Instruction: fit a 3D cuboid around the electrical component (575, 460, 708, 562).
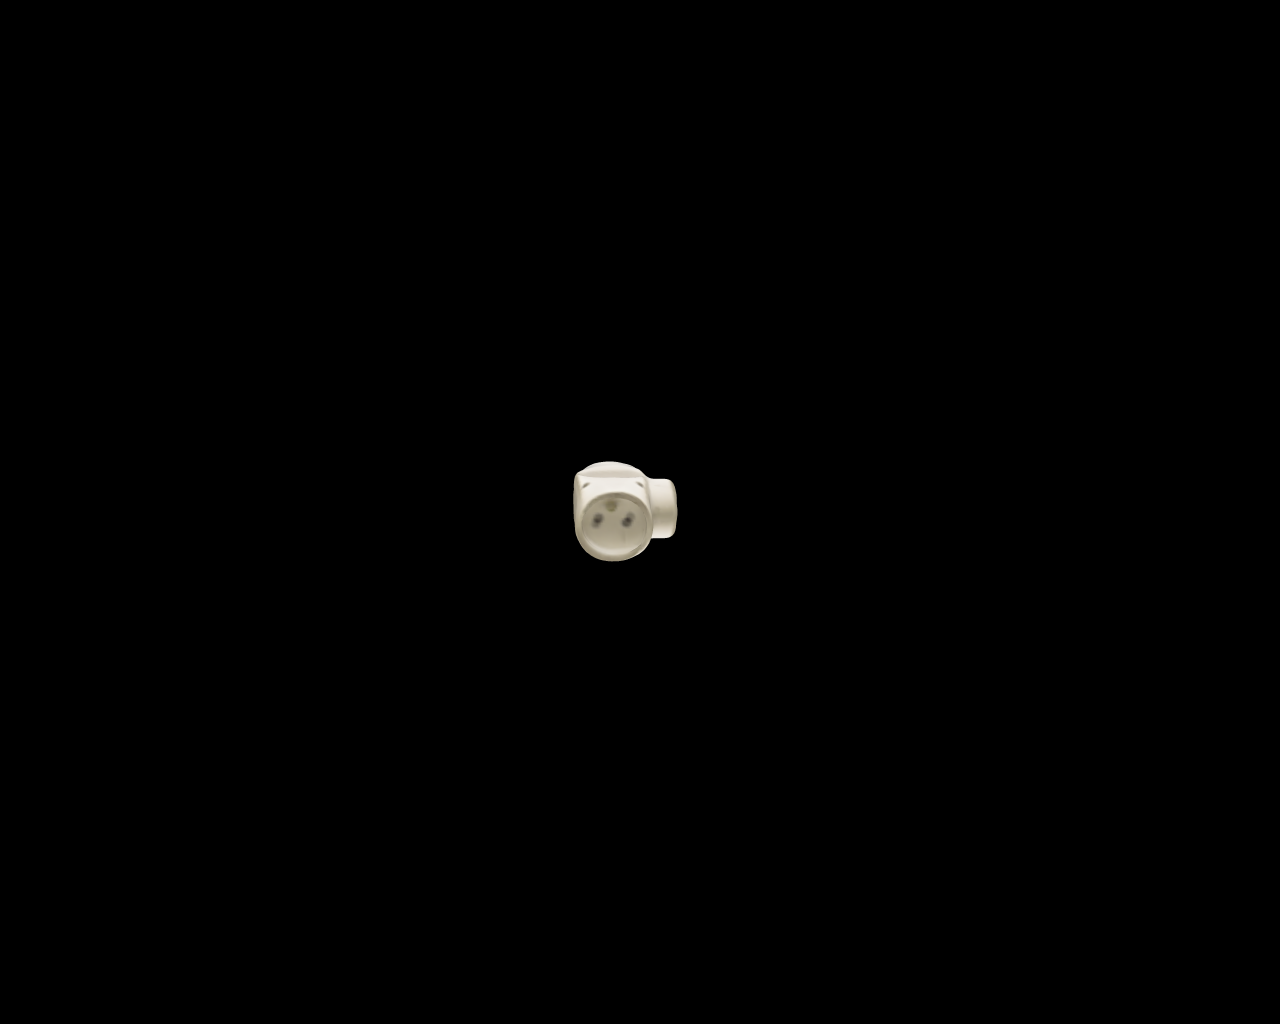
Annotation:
[{"bbox_3d":[0.001,-0.003,0.650,0.079,0.043,0.077,-1,16,-4],"label":"electrical component"}]
